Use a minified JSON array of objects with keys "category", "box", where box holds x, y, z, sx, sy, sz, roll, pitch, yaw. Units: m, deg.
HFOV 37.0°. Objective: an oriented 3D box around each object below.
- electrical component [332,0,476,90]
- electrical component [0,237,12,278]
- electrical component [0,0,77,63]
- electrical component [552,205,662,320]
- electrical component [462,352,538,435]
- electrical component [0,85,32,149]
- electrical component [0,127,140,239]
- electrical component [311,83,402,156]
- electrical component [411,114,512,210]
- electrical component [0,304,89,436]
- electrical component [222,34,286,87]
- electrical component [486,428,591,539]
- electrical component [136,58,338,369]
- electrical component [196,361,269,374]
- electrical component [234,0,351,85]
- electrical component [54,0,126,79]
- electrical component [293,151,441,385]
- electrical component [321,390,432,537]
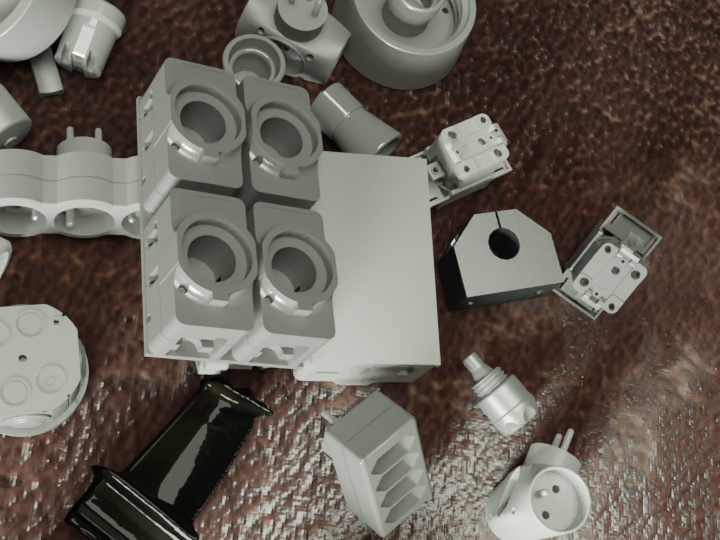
[{"category":"electrical component","box":[0.038,-0.201,0.830,0.108,0.060,0.108,5,71,-14]},{"category":"electrical component","box":[-0.285,0.023,0.666,0.074,0.052,0.138,29,67,-5]},{"category":"electrical component","box":[-0.244,-0.194,0.733,0.108,0.060,0.108,-2,83,19]},{"category":"electrical component","box":[0.182,-0.002,0.796,0.042,0.064,0.081,35,108,-1]},{"category":"electrical component","box":[0.097,0.085,0.765,0.035,0.035,0.061,-37,82,-23]},{"category":"electrical component","box":[-0.257,-0.112,0.726,0.040,0.040,0.078,-38,85,-24]},{"category":"electrical component","box":[-0.186,-0.065,0.724,0.138,0.052,0.073,1,64,-16]},{"category":"electrical component","box":[-0.007,-0.106,0.797,0.065,0.044,0.044,45,66,7]},{"category":"electrical component","box":[0.075,-0.082,0.799,0.081,0.064,0.042,-26,79,-22]},{"category":"electrical component","box":[-0.211,0.061,0.675,0.080,0.051,0.080,5,71,-14]},{"category":"electrical component","box":[-0.081,-0.133,0.771,0.044,0.065,0.044,5,71,-14]},{"category":"electrical component","box":[0.126,0.144,0.729,0.043,0.077,0.079,29,66,-4]},{"category":"electrical component","box":[-0.080,-0.038,0.687,0.105,0.060,0.186,8,61,-29]},{"category":"electrical component","box":[-0.081,0.042,0.718,0.055,0.048,0.066,4,38,-22]},{"category":"electrical component","box":[-0.046,-0.181,0.789,0.077,0.079,0.044,28,67,-5]},{"category":"electrical component","box":[-0.193,-0.165,0.764,0.040,0.040,0.046,19,74,-9]},{"category":"electrical component","box":[0.000,0.000,0.750,0.089,0.061,0.150,3,71,-15]},{"category":"electrical component","box":[0.001,0.118,0.709,0.047,0.083,0.076,-37,46,-23]}]
